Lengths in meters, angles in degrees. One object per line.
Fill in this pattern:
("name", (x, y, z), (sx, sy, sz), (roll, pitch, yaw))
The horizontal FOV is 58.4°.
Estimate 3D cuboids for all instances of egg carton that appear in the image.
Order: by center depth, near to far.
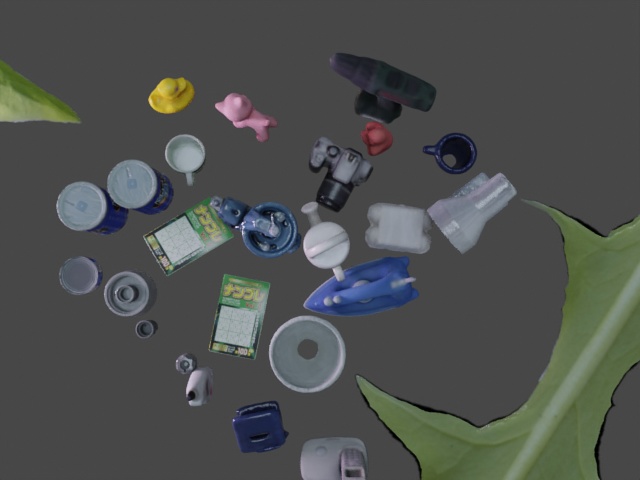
("egg carton", (0.178, -0.027, 1.290), (0.150, 0.069, 0.107), (6, 87, 0))

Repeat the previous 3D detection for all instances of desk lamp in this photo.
("desk lamp", (0.323, -0.068, 1.222), (0.203, 0.213, 0.118), (-39, 88, -2))

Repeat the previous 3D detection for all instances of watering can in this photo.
("watering can", (0.009, 0.005, 1.224), (0.173, 0.194, 0.101), (44, 88, 2))

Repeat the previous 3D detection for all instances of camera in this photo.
("camera", (0.031, -0.142, 1.278), (0.143, 0.101, 0.137), (27, 87, 1))

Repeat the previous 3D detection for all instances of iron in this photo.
("iron", (0.088, 0.114, 1.246), (0.258, 0.141, 0.119), (-16, 87, -1))

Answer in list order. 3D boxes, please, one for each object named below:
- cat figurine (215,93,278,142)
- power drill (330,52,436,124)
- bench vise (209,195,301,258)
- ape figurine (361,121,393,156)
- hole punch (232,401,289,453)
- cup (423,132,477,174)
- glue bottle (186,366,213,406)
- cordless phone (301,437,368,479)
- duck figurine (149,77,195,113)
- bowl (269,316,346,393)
("cat figurine", (-0.162, -0.282, 1.274), (0.128, 0.117, 0.067), (28, 87, 1))
("power drill", (0.128, -0.322, 1.234), (0.229, 0.208, 0.076), (16, 87, 0))
("bench vise", (-0.143, -0.028, 1.211), (0.207, 0.219, 0.121), (9, 87, 0))
("ape figurine", (0.129, -0.230, 1.288), (0.076, 0.092, 0.078), (14, 87, 0))
("hole punch", (-0.129, 0.416, 1.253), (0.108, 0.091, 0.101), (-12, 87, -1))
("cup", (0.283, -0.188, 1.287), (0.117, 0.095, 0.092), (7, 87, 0))
("glue bottle", (-0.259, 0.319, 1.215), (0.037, 0.173, 0.078), (-5, 87, 0))
("cordless phone", (0.032, 0.485, 1.205), (0.147, 0.185, 0.094), (-4, 87, -1))
("duck figurine", (-0.340, -0.334, 1.290), (0.104, 0.086, 0.077), (-24, 87, -2))
("bowl", (-0.026, 0.249, 1.271), (0.167, 0.074, 0.167), (0, 87, -1))
